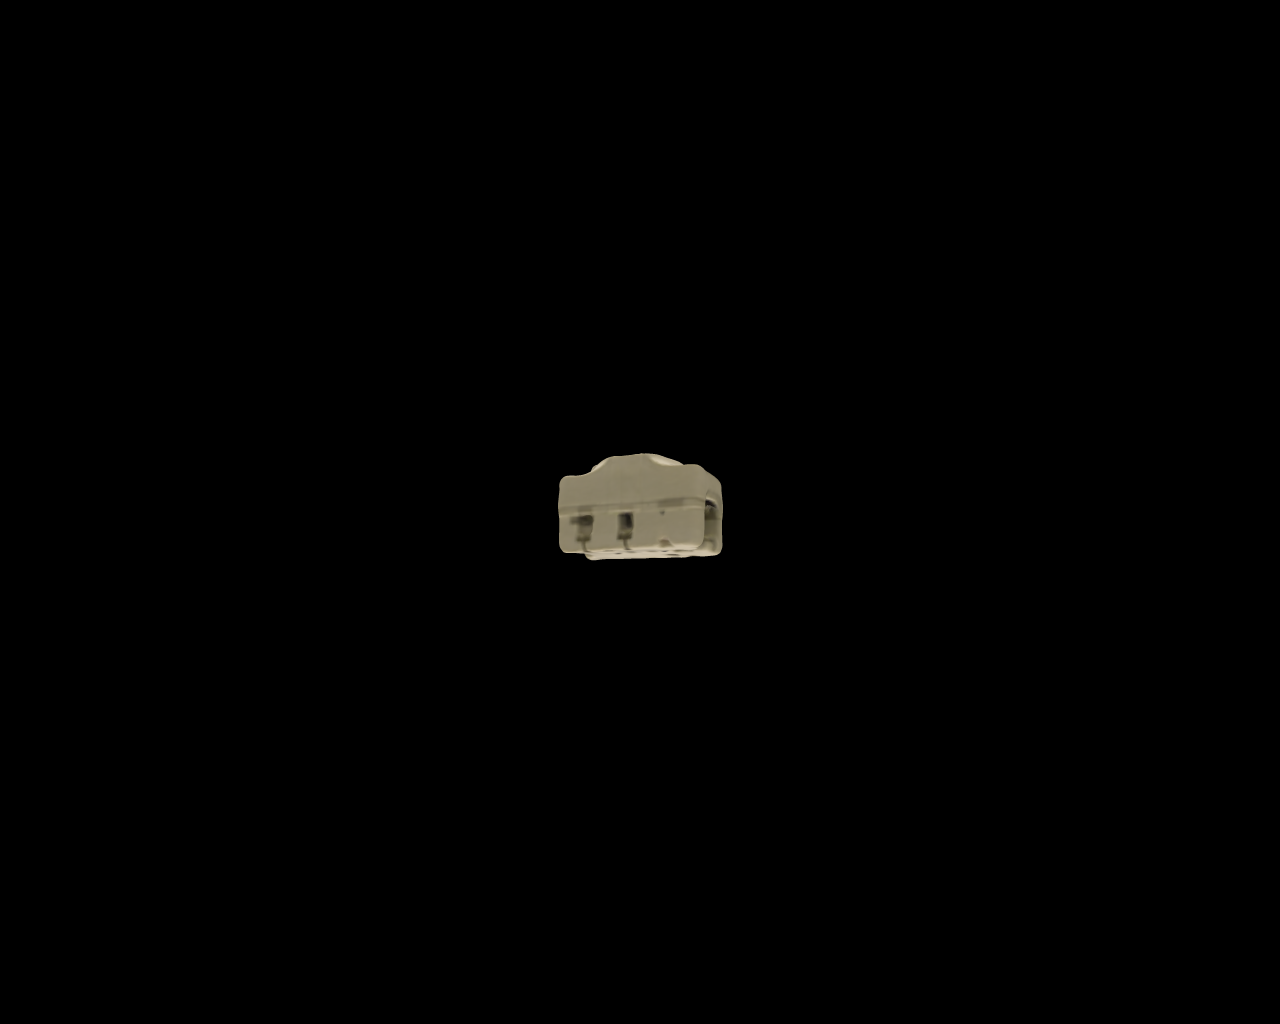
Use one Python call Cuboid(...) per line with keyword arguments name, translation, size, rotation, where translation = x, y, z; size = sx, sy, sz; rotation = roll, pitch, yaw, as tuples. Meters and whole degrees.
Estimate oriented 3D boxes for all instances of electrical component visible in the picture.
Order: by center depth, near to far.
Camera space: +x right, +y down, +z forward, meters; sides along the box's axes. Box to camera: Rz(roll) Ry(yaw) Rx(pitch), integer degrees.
Cuboid(name="electrical component", translation=(0.001, -0.003, 0.650), size=(0.089, 0.055, 0.050), rotation=(-4, -11, 20))
